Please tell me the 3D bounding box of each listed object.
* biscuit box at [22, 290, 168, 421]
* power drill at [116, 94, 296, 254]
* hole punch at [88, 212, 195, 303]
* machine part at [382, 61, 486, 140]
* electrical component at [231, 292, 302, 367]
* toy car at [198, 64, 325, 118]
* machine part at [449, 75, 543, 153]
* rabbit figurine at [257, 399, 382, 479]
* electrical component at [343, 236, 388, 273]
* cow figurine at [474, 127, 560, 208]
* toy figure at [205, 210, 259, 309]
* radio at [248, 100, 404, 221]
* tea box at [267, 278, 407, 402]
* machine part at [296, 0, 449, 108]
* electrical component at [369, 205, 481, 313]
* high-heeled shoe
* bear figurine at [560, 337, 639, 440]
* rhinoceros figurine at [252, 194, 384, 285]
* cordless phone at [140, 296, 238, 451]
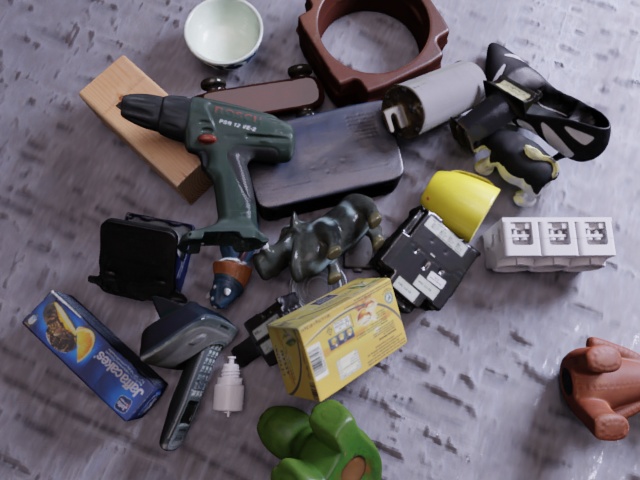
[{"bbox_3d":[-0.303,0.156,0.730,0.203,0.062,0.059,39,80,9],"label":"biscuit box"},{"bbox_3d":[-0.146,-0.086,0.698,0.232,0.086,0.207,1,68,-16],"label":"power drill"},{"bbox_3d":[-0.244,0.022,0.763,0.142,0.092,0.115,11,106,-1],"label":"hole punch"},{"bbox_3d":[0.170,-0.208,0.787,0.243,0.079,0.079,-29,76,-36],"label":"machine part"},{"bbox_3d":[-0.066,0.133,0.742,0.119,0.048,0.075,-43,75,28],"label":"electrical component"},{"bbox_3d":[-0.093,-0.214,0.833,0.202,0.053,0.089,-11,91,-4],"label":"toy car"},{"bbox_3d":[0.244,-0.185,0.769,0.139,0.039,0.084,-40,62,-14],"label":"machine part"},{"bbox_3d":[-0.003,0.255,0.674,0.159,0.170,0.121,35,76,-35],"label":"rabbit figurine"},{"bbox_3d":[0.056,0.016,0.790,0.094,0.021,0.063,4,76,-3],"label":"electrical component"},{"bbox_3d":[0.272,-0.132,0.793,0.068,0.098,0.167,-44,74,-8],"label":"cow figurine"},{"bbox_3d":[-0.122,0.025,0.766,0.058,0.064,0.154,12,75,-13],"label":"toy figure"},{"bbox_3d":[0.004,-0.116,0.800,0.230,0.073,0.131,-14,77,-3],"label":"radio"},{"bbox_3d":[0.026,0.120,0.686,0.169,0.068,0.098,-21,99,-41],"label":"tea box"},{"bbox_3d":[0.080,-0.314,0.845,0.201,0.087,0.201,-28,77,-6],"label":"machine part"},{"bbox_3d":[0.140,0.035,0.758,0.115,0.058,0.134,41,78,-2],"label":"electrical component"},{"bbox_3d":[0.327,-0.217,0.791,0.086,0.145,0.249,-26,79,-8],"label":"high-heeled shoe"},{"bbox_3d":[0.427,0.189,0.700,0.196,0.132,0.120,0,84,5],"label":"bear figurine"},{"bbox_3d":[-0.002,-0.002,0.736,0.190,0.073,0.112,-31,57,-11],"label":"rhinoceros figurine"},{"bbox_3d":[-0.183,0.173,0.684,0.089,0.146,0.184,13,75,13],"label":"cordless phone"}]
